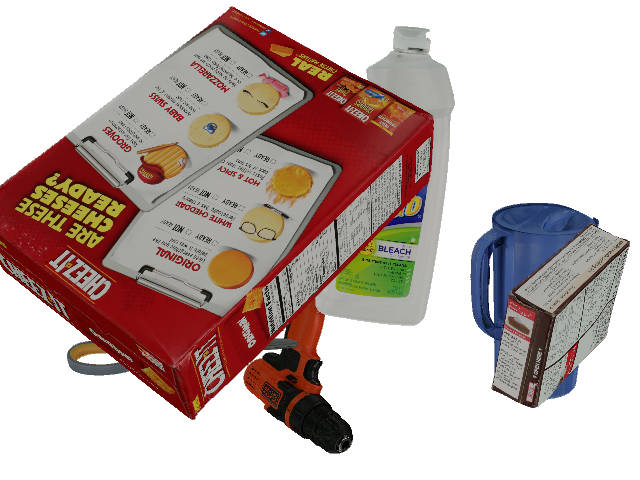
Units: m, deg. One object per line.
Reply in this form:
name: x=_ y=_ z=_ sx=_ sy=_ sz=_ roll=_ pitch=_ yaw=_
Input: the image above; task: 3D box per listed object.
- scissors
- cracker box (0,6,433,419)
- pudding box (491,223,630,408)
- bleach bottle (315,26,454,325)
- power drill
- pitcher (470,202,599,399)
scissors: x=-0.130 y=0.084 z=0.972 sx=0.201 sy=0.016 sz=0.096 roll=-8 pitch=34 yaw=-16
cracker box: x=-0.062 y=-0.025 z=0.623 sx=0.164 sy=0.213 sz=0.072 roll=33 pitch=-27 yaw=26
pudding box: x=0.170 y=0.052 z=0.752 sx=0.039 sy=0.090 sz=0.113 roll=26 pitch=42 yaw=30
bleach bottle: x=0.057 y=-0.057 z=0.918 sx=0.102 sy=0.251 sz=0.068 roll=7 pitch=16 yaw=8
power drill: x=-0.002 y=0.132 z=1.236 sx=0.057 sy=0.188 sz=0.185 roll=15 pitch=11 yaw=-45
pitcher: x=0.277 y=0.081 z=1.389 sx=0.149 sy=0.243 sz=0.144 roll=5 pitch=20 yaw=16
